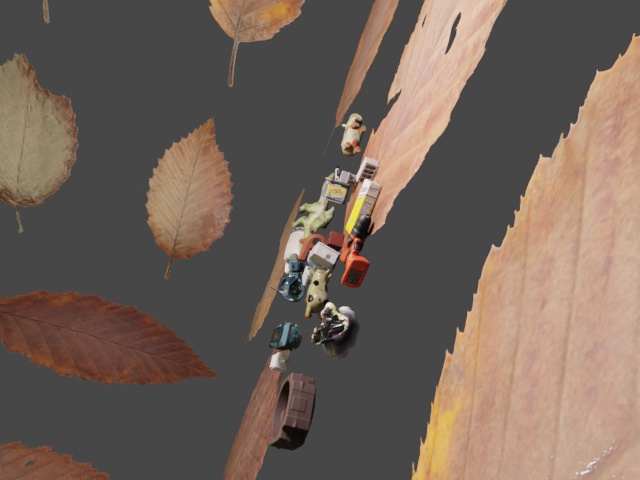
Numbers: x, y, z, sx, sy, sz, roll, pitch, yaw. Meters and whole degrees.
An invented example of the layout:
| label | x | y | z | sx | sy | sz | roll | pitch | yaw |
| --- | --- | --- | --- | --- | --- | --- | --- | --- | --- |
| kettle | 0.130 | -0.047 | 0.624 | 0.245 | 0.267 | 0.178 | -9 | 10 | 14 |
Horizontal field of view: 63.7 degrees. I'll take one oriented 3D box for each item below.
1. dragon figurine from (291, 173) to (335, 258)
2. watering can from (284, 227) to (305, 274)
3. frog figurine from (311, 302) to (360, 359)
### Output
| label | x | y | z | sx | sy | sz | roll | pitch | yaw |
| --- | --- | --- | --- | --- | --- | --- | --- | --- | --- |
| dragon figurine | 0.007 | -0.114 | 2.263 | 0.411 | 0.121 | 0.244 | -63 | 28 | -3 |
| watering can | -0.100 | 0.039 | 2.461 | 0.342 | 0.104 | 0.229 | 132 | 155 | -62 |
| frog figurine | 0.056 | 0.248 | 1.372 | 0.157 | 0.122 | 0.140 | 52 | -143 | -57 |
